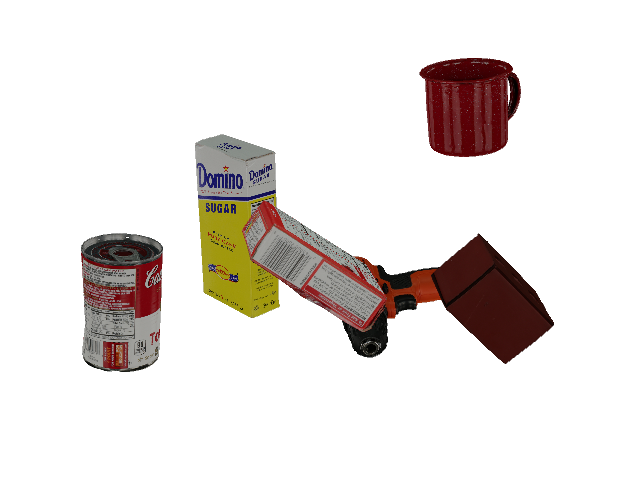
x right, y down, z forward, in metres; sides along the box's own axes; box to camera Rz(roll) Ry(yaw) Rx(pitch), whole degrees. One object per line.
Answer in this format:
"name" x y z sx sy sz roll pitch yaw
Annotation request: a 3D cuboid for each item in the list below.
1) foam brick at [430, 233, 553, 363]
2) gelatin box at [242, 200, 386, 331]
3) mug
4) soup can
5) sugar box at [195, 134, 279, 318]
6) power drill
"foam brick" 0.133 0.046 0.824 0.078 0.051 0.053 42 15 -25
"gelatin box" -0.005 0.016 0.678 0.089 0.030 0.073 33 7 -14
"mug" 0.160 -0.139 1.096 0.117 0.081 0.093 -21 27 -31
"soup can" -0.170 0.053 0.911 0.068 0.102 0.068 4 20 -2
"sugar box" -0.088 -0.016 1.127 0.048 0.176 0.093 -21 29 -36
"power drill" 0.114 0.068 1.202 0.187 0.057 0.184 -3 28 -3
